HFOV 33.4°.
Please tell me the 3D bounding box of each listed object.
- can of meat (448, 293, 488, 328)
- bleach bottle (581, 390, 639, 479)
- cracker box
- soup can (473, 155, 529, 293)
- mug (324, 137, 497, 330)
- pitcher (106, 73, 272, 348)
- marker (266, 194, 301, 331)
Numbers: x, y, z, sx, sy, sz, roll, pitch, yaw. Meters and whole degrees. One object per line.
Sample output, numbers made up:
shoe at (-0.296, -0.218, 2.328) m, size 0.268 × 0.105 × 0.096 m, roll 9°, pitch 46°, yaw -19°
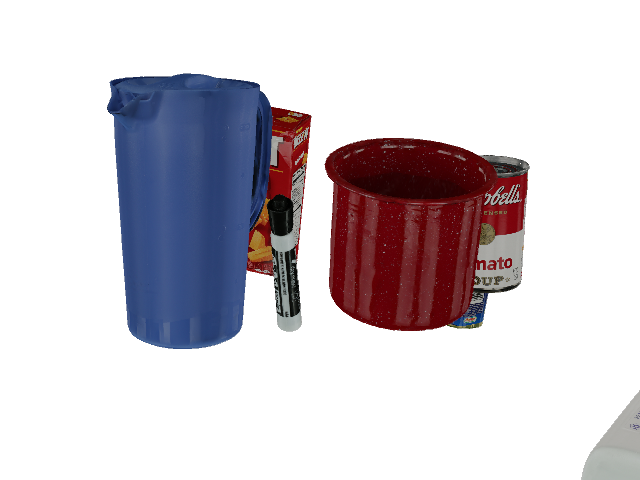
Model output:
can of meat at (0.141, 0.041, 1.173) m, size 0.057 × 0.084 × 0.102 m, roll -6°, pitch 22°, yaw -36°
bleach bottle at (0.246, 0.101, 0.629) m, size 0.103 × 0.068 × 0.250 m, roll 18°, pitch 29°, yaw 32°
cracker box at (-0.107, -0.070, 1.395) m, size 0.164 × 0.214 × 0.072 m, roll 13°, pitch 27°, yaw 14°
soup can at (0.137, -0.015, 0.891) m, size 0.068 × 0.102 × 0.068 m, roll 0°, pitch 17°, yaw 0°
mug at (0.050, -0.008, 0.601) m, size 0.093 × 0.081 × 0.117 m, roll 10°, pitch 27°, yaw 15°
pitcher at (-0.116, -0.032, 0.986) m, size 0.149 × 0.243 × 0.145 m, roll 0°, pitch 14°, yaw -6°
marker at (-0.026, 0.017, 0.779) m, size 0.020 × 0.121 × 0.020 m, roll -2°, pitch 39°, yaw 1°
